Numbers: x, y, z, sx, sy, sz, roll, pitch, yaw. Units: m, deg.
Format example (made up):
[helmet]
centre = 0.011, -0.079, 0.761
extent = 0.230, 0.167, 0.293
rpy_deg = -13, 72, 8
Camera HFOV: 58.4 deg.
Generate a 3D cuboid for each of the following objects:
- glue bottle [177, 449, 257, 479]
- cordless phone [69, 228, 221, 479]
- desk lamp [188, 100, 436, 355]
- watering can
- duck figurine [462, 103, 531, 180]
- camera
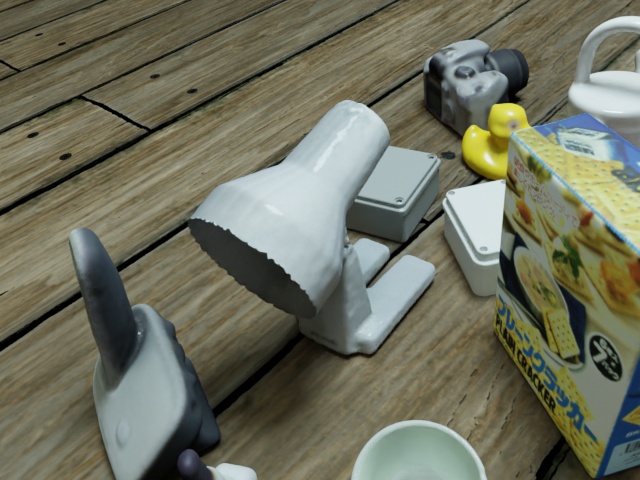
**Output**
[glue bottle]
centre = -0.055, 0.174, 0.345
extent = 0.037, 0.173, 0.078
rpy_deg = 3, 42, 16
[cordless phone]
centre = -0.156, 0.092, 0.451
extent = 0.094, 0.185, 0.147
rpy_deg = -27, 43, -18
[desk lamp]
centre = 0.005, 0.002, 0.500
extent = 0.117, 0.214, 0.204
rpy_deg = 22, 50, 32
[watering can]
centre = 0.322, -0.150, 0.624
extent = 0.100, 0.194, 0.173
rpy_deg = 9, 44, 22
[duck figurine]
centre = 0.224, -0.128, 0.703
extent = 0.078, 0.086, 0.104
rpy_deg = -36, 47, -27
[camera]
centre = 0.229, -0.226, 0.804
extent = 0.137, 0.101, 0.143
rpy_deg = -19, 41, -10
